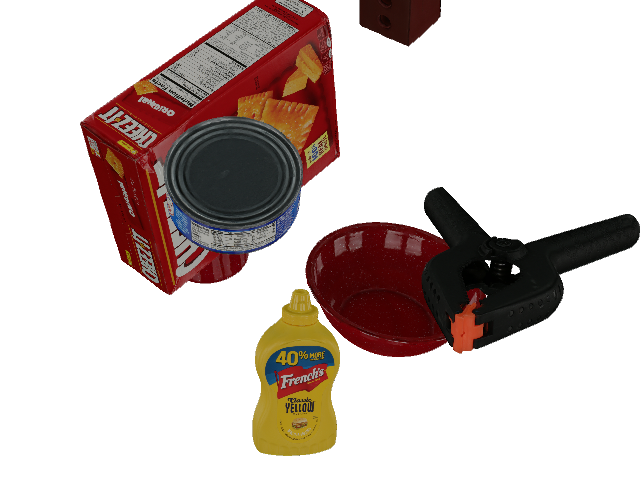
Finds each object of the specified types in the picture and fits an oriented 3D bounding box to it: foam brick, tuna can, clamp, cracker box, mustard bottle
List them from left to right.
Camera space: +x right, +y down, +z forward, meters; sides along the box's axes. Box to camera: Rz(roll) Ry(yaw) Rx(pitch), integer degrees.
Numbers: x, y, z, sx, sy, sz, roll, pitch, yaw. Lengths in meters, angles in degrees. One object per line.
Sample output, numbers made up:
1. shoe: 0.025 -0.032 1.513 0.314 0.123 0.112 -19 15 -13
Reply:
1. cracker box: -0.078 -0.081 0.876 0.072 0.164 0.213 33 59 28
2. tuna can: -0.054 -0.034 0.666 0.086 0.086 0.034 0 -33 -5
3. mustard bottle: -0.026 0.147 1.210 0.096 0.192 0.058 -1 18 -11
4. foam brick: 0.067 -0.211 0.880 0.053 0.051 0.078 28 -33 23
5. clamp: 0.119 0.014 0.752 0.165 0.036 0.209 12 29 27

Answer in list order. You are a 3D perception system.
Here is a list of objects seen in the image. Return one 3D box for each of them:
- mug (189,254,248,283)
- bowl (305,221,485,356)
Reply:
1. mug: -0.126 -0.015 1.096 0.117 0.081 0.093 27 49 33
2. bowl: 0.064 0.053 0.960 0.162 0.055 0.162 6 39 -5
